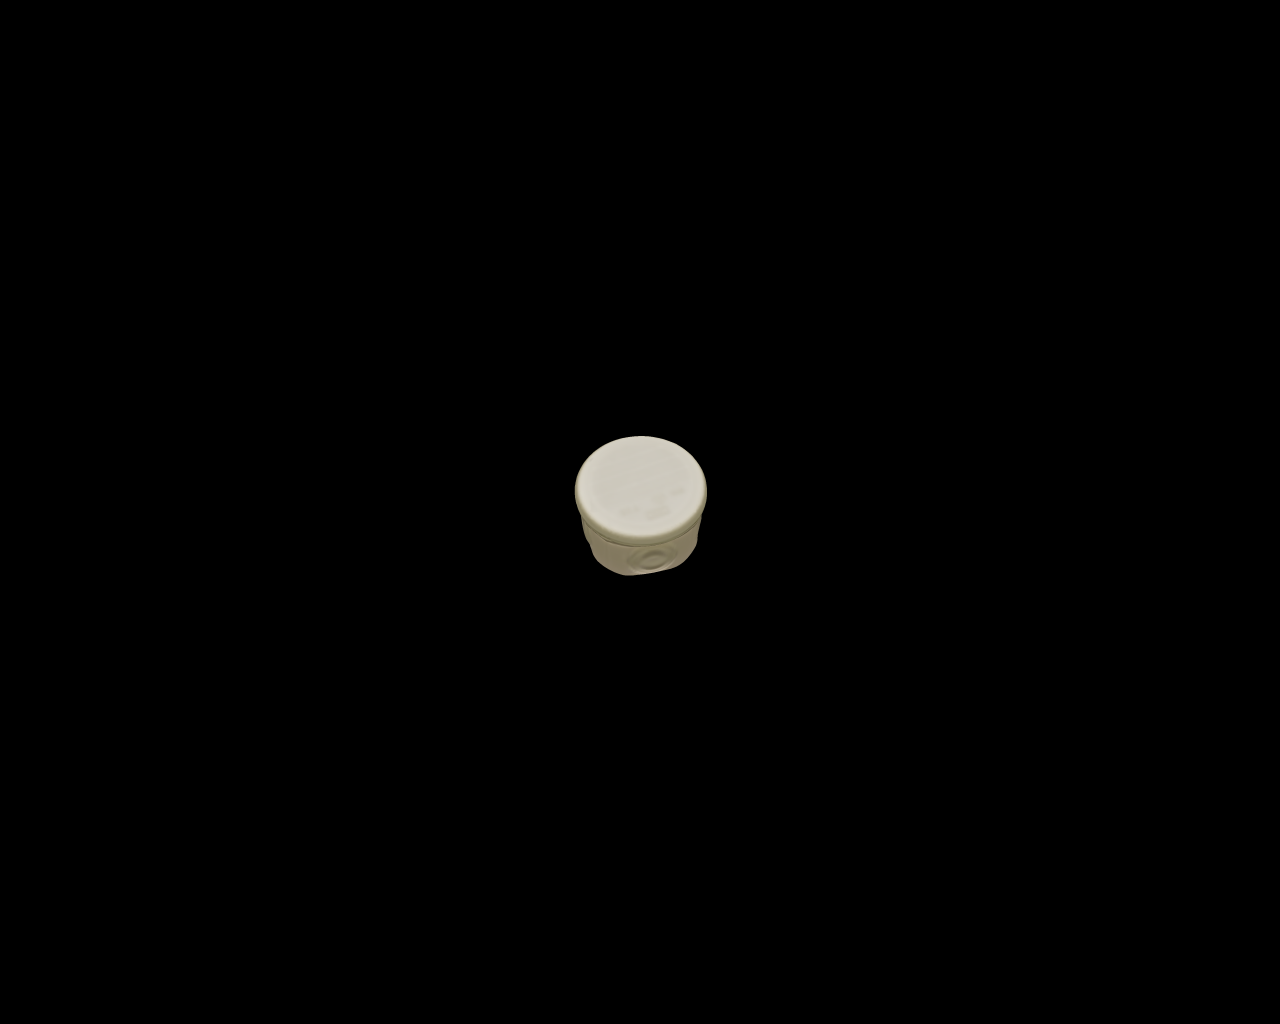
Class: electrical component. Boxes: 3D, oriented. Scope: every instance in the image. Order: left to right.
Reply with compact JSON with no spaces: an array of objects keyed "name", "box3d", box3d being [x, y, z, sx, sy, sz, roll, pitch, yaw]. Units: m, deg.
[{"name":"electrical component","box3d":[0.001,-0.003,0.650,0.080,0.080,0.050,0,-36,0]}]
